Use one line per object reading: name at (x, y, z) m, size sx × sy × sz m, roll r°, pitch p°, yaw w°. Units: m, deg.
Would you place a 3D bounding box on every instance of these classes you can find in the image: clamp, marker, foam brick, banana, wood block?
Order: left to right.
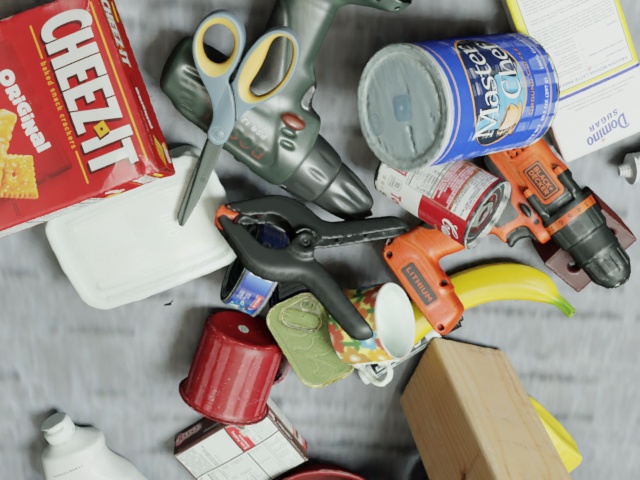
clamp at (-0.006, 0.001, 0.939) m, size 0.171 × 0.120 × 0.039 m, roll 30°, pitch 150°, yaw -1°
marker at (0.093, 0.108, 1.085) m, size 0.121 × 0.020 × 0.020 m, roll -33°, pitch 114°, yaw 11°
banana at (0.145, 0.063, 1.046) m, size 0.198 × 0.069 × 0.037 m, roll -15°, pitch 158°, yaw 9°
wood block at (0.156, 0.198, 1.021) m, size 0.090 × 0.206 × 0.091 m, roll 12°, pitch 120°, yaw -21°
foam brick at (0.254, 0.000, 1.028) m, size 0.053 × 0.051 × 0.078 m, roll 37°, pitch 107°, yaw -20°

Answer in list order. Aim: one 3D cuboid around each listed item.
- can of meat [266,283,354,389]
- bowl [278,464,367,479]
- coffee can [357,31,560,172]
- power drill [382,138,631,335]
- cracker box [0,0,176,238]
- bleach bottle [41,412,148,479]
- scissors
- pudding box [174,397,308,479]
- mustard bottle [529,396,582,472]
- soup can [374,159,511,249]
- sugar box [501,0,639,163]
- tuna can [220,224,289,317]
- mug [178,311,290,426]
can of meat at (-0.011, 0.077, 1.025) m, size 0.057 × 0.084 × 0.102 m, roll -25°, pitch 115°, yaw 8°
bowl at (-0.001, 0.297, 1.148) m, size 0.162 × 0.055 × 0.162 m, roll -2°, pitch 116°, yaw -4°
coffee can at (0.115, -0.117, 0.887) m, size 0.140 × 0.103 × 0.103 m, roll -14°, pitch 123°, yaw -39°
power drill at (0.167, 0.006, 0.989) m, size 0.188 × 0.057 × 0.184 m, roll -37°, pitch 82°, yaw 13°
cracker box at (-0.253, -0.096, 0.898) m, size 0.214 × 0.072 × 0.164 m, roll -20°, pitch 92°, yaw 6°
bleach bottle at (-0.208, 0.281, 1.121) m, size 0.102 × 0.068 × 0.251 m, roll -25°, pitch 113°, yaw 5°
scissors at (-0.096, -0.108, 0.896) m, size 0.096 × 0.016 × 0.202 m, roll 37°, pitch 112°, yaw -14°
pudding box at (-0.082, 0.218, 1.114) m, size 0.113 × 0.039 × 0.090 m, roll -31°, pitch 115°, yaw 12°
mustard bottle at (0.177, 0.255, 1.142) m, size 0.192 × 0.058 × 0.096 m, roll -41°, pitch 110°, yaw 15°
soup can at (0.107, -0.047, 0.939) m, size 0.102 × 0.068 × 0.069 m, roll 34°, pitch 114°, yaw 22°
sugar box at (0.229, -0.166, 0.950) m, size 0.093 × 0.048 × 0.176 m, roll -23°, pitch 119°, yaw 6°
tuna can at (-0.061, 0.026, 0.996) m, size 0.033 × 0.086 × 0.086 m, roll 24°, pitch 111°, yaw -14°
mug at (-0.074, 0.122, 1.047) m, size 0.117 × 0.093 × 0.081 m, roll 2°, pitch 114°, yaw -41°
